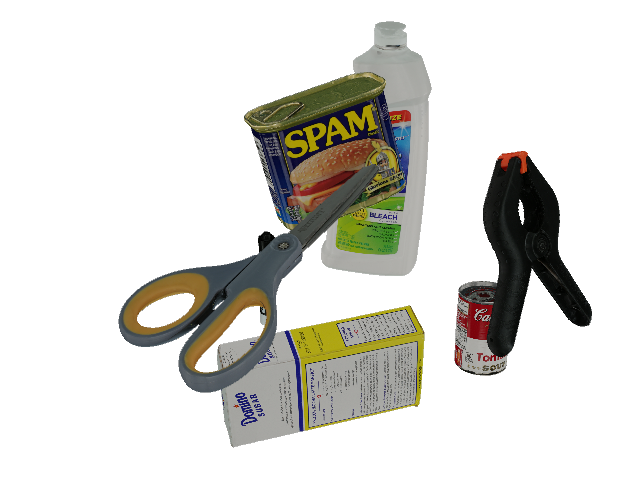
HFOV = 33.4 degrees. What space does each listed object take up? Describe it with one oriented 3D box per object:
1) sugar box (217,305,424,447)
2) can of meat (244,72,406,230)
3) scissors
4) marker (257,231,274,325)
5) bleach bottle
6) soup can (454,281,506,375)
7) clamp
[{"bbox_3d":[0.001,0.118,0.933,0.176,0.093,0.048,-9,38,-9],"label":"sugar box"},{"bbox_3d":[0.006,-0.064,0.772,0.102,0.084,0.057,-21,23,-11],"label":"can of meat"},{"bbox_3d":[-0.041,0.009,0.610,0.096,0.016,0.201,9,41,18],"label":"scissors"},{"bbox_3d":[-0.060,0.043,1.206,0.020,0.121,0.020,0,32,0],"label":"marker"},{"bbox_3d":[0.055,-0.090,1.055,0.103,0.251,0.068,7,27,12],"label":"bleach bottle"},{"bbox_3d":[0.205,0.111,1.352,0.068,0.102,0.068,1,20,0],"label":"soup can"},{"bbox_3d":[0.170,0.013,0.908,0.120,0.171,0.039,-25,10,-40],"label":"clamp"}]
